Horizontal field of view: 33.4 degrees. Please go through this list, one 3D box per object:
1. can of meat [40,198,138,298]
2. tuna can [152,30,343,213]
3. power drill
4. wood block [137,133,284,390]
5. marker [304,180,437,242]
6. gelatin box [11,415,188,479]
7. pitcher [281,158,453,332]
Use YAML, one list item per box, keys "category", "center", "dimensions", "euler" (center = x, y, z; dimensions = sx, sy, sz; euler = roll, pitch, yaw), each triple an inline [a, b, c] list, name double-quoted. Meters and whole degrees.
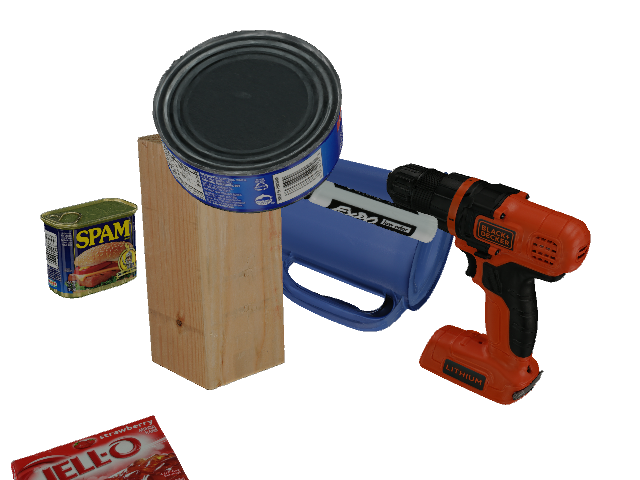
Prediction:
- category: "can of meat"
  center: [-0.246, 0.008, 1.148]
  dimensions: [0.058, 0.084, 0.101]
  euler: [19, 26, 41]
- category: "tuna can"
  center: [-0.032, -0.055, 0.492]
  dimensions: [0.086, 0.086, 0.034]
  euler: [0, -34, 5]
- category: "power drill"
  center: [0.131, 0.036, 0.916]
  dimensions: [0.185, 0.188, 0.057]
  euler: [24, 38, 32]
- category: "wood block"
  center: [-0.094, 0.011, 0.930]
  dimensions: [0.090, 0.206, 0.091]
  euler: [-16, 24, -40]
- category: "marker"
  center: [0.022, -0.025, 0.712]
  dimensions: [0.121, 0.020, 0.020]
  euler: [18, -6, -20]
- category: "gelatin box"
  center: [-0.124, 0.141, 0.606]
  dimensions: [0.089, 0.030, 0.073]
  euler: [-15, 28, -19]
- category: "pitcher"
  center: [0.007, -0.016, 1.098]
  dimensions: [0.243, 0.145, 0.149]
  euler: [18, 24, 20]
